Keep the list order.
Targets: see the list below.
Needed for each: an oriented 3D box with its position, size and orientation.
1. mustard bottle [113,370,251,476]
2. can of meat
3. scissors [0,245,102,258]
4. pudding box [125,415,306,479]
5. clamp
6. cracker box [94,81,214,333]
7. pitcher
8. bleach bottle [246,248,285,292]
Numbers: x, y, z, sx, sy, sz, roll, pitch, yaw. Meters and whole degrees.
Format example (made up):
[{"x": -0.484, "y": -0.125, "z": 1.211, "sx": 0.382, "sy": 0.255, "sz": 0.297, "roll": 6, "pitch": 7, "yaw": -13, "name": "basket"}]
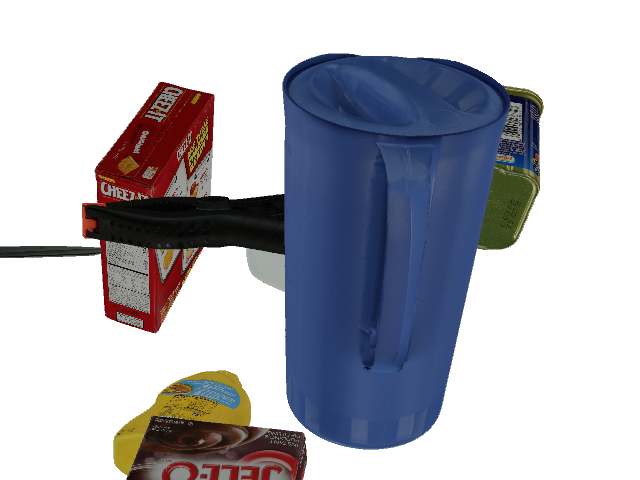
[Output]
[{"x": -0.122, "y": 0.176, "z": 1.056, "sx": 0.096, "sy": 0.058, "sz": 0.191, "roll": 7, "pitch": 18, "yaw": 15, "name": "mustard bottle"}, {"x": 0.135, "y": -0.053, "z": 0.820, "sx": 0.057, "sy": 0.084, "sz": 0.102, "roll": 9, "pitch": -37, "yaw": 0, "name": "can of meat"}, {"x": -0.289, "y": 0.017, "z": 0.872, "sx": 0.202, "sy": 0.016, "sz": 0.096, "roll": 5, "pitch": 23, "yaw": 5, "name": "scissors"}, {"x": -0.071, "y": 0.164, "z": 0.717, "sx": 0.113, "sy": 0.039, "sz": 0.090, "roll": 3, "pitch": 29, "yaw": 6, "name": "pudding box"}, {"x": -0.076, "y": -0.012, "z": 0.814, "sx": 0.210, "sy": 0.036, "sz": 0.164, "roll": -1, "pitch": 13, "yaw": -9, "name": "clamp"}, {"x": -0.175, "y": -0.035, "z": 1.138, "sx": 0.072, "sy": 0.214, "sz": 0.164, "roll": 15, "pitch": 44, "yaw": 9, "name": "cracker box"}, {"x": 0.037, "y": 0.015, "z": 0.670, "sx": 0.145, "sy": 0.243, "sz": 0.149, "roll": 26, "pitch": 37, "yaw": 34, "name": "pitcher"}, {"x": 0.028, "y": -0.022, "z": 1.281, "sx": 0.103, "sy": 0.068, "sz": 0.250, "roll": 22, "pitch": 38, "yaw": 30, "name": "bleach bottle"}]
